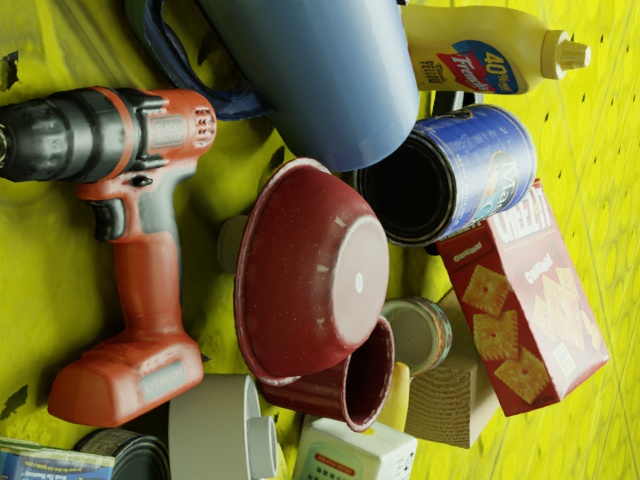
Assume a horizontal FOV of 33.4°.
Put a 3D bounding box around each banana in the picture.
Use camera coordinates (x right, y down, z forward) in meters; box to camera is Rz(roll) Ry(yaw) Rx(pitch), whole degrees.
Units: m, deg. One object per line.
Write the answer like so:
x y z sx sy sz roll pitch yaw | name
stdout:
0.058 0.197 1.004 0.198 0.037 0.069 92 12 -46 | banana

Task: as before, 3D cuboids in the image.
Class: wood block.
0.154 0.126 1.140 0.205 0.090 0.091 -38 129 -55 | wood block

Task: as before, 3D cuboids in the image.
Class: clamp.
0.142 -0.097 1.117 0.164 0.036 0.210 -50 141 -44 | clamp

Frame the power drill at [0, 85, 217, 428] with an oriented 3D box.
-0.119 0.006 0.608 0.184 0.057 0.188 -19 114 -61 | power drill

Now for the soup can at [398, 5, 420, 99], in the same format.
0.039 -0.152 0.865 0.068 0.069 0.102 -57 143 -40 | soup can

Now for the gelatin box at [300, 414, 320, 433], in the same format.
0.020 0.138 0.945 0.073 0.030 0.089 40 62 -59 | gelatin box

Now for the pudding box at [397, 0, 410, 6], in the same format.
0.043 -0.232 0.828 0.113 0.090 0.039 -65 149 -30 | pudding box

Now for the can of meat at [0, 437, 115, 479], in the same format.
-0.159 0.151 0.569 0.102 0.058 0.084 32 66 -62 | can of meat

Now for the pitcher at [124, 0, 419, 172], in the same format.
-0.018 -0.146 0.710 0.242 0.149 0.145 61 29 -54 | pitcher

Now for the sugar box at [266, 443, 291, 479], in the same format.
-0.076 0.235 0.767 0.176 0.048 0.093 -58 145 -41 | sugar box

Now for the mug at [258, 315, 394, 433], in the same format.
0.009 0.099 0.856 0.117 0.082 0.093 -3 99 -62 | mug

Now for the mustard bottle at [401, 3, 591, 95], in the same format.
0.133 -0.161 0.909 0.096 0.192 0.058 53 51 -54 | mustard bottle

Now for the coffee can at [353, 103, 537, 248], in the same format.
0.110 -0.058 0.923 0.140 0.103 0.103 -21 115 -49 | coffee can

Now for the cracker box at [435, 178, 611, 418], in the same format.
0.207 0.052 1.082 0.163 0.072 0.214 -15 84 -56 | cracker box

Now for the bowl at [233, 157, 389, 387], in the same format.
0.005 0.025 0.732 0.161 0.055 0.162 -25 119 -59 | bowl

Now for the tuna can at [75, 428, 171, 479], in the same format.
-0.126 0.161 0.661 0.086 0.034 0.086 -26 119 -59 | tuna can
